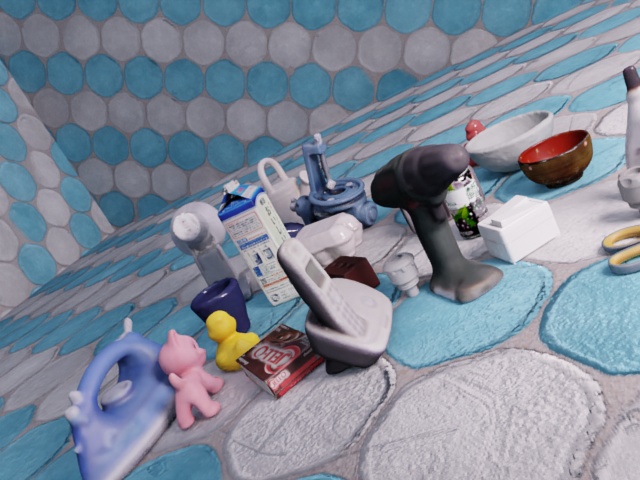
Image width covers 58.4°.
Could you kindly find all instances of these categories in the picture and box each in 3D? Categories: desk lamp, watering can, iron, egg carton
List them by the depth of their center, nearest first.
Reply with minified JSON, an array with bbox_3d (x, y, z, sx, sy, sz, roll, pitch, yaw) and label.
[{"bbox_3d":[-0.293,0.227,0.823,0.118,0.141,0.258,-23,17,19],"label":"iron"},{"bbox_3d":[0.010,0.004,1.125,0.150,0.069,0.107,-20,19,28],"label":"egg carton"},{"bbox_3d":[-0.236,0.026,1.207,0.118,0.214,0.203,-30,16,-3],"label":"desk lamp"},{"bbox_3d":[-0.089,-0.123,1.446,0.172,0.194,0.101,-25,17,13],"label":"watering can"}]

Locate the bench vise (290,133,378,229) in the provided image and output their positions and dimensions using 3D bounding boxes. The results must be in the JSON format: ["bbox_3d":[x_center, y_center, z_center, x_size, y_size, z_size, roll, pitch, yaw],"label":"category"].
[{"bbox_3d":[-0.004,-0.106,1.210,0.207,0.220,0.122,-20,19,28],"label":"bench vise"}]

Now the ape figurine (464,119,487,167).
[{"bbox_3d":[0.331,-0.207,1.196,0.076,0.092,0.077,-30,17,-6],"label":"ape figurine"}]

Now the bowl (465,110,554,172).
[{"bbox_3d":[0.362,-0.174,1.074,0.167,0.075,0.167,-26,17,9],"label":"bowl"}]

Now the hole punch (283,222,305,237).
[{"bbox_3d":[-0.081,-0.012,1.284,0.101,0.091,0.108,-32,17,-11],"label":"hole punch"}]

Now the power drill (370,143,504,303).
[{"bbox_3d":[0.152,-0.027,0.739,0.076,0.209,0.229,-33,17,-15],"label":"power drill"}]

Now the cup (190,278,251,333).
[{"bbox_3d":[-0.166,0.124,1.009,0.091,0.095,0.117,-29,16,-2],"label":"cup"}]

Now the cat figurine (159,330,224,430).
[{"bbox_3d":[-0.196,0.188,0.824,0.067,0.118,0.127,-28,16,1],"label":"cat figurine"}]

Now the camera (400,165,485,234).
[{"bbox_3d":[0.205,-0.095,1.049,0.143,0.101,0.136,-27,16,4],"label":"camera"}]

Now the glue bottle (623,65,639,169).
[{"bbox_3d":[0.406,-0.133,0.703,0.037,0.173,0.078,-40,20,-32],"label":"glue bottle"}]

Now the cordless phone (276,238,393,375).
[{"bbox_3d":[0.016,0.062,0.734,0.094,0.185,0.147,-23,17,18],"label":"cordless phone"}]

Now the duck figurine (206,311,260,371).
[{"bbox_3d":[-0.144,0.152,0.902,0.078,0.086,0.104,-36,18,-24],"label":"duck figurine"}]
